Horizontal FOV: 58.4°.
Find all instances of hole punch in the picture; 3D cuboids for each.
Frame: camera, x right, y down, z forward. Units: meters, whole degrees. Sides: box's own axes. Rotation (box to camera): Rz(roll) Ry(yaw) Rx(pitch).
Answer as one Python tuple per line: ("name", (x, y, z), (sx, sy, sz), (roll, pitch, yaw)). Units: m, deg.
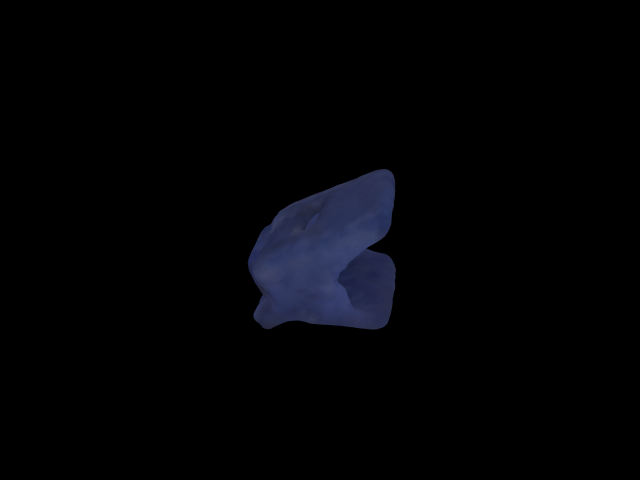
("hole punch", (0.004, 0.001, 0.400), (0.101, 0.091, 0.108), (4, 28, 7))
